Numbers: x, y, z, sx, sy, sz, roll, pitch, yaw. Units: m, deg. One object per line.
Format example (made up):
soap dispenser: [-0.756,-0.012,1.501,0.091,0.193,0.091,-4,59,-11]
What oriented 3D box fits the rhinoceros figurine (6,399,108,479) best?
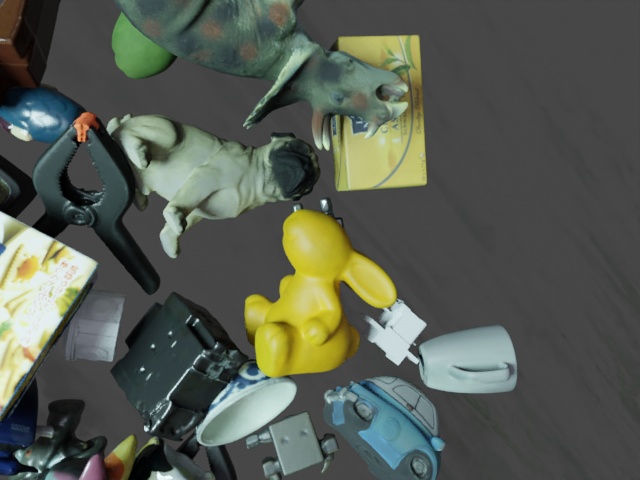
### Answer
rhinoceros figurine: [-0.287,0.270,0.590,0.112,0.073,0.190,15,93,-1]

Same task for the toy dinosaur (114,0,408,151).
toy dinosaur: [-0.101,-0.223,0.488,0.404,0.131,0.192,22,100,-28]

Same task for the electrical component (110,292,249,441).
electrical component: [-0.157,0.126,0.573,0.115,0.134,0.058,-52,136,-6]

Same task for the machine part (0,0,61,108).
machine part: [-0.361,-0.228,0.499,0.201,0.087,0.201,4,73,-8]

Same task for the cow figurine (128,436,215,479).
cow figurine: [-0.197,0.300,0.579,0.098,0.068,0.167,39,92,3]

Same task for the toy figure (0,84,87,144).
toy figure: [-0.325,-0.141,0.554,0.154,0.064,0.057,19,128,-7]

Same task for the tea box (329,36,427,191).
tea box: [0.065,-0.144,0.626,0.098,0.068,0.169,-7,96,-11]

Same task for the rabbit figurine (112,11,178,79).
rabbit figurine: [-0.182,-0.260,0.563,0.159,0.121,0.170,-14,115,-17]

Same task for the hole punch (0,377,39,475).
hole punch: [-0.334,0.164,0.512,0.142,0.116,0.092,31,73,-36]

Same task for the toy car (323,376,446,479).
toy car: [0.086,0.220,0.648,0.161,0.109,0.103,47,62,1]

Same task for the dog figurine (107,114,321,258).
dog figurine: [-0.112,-0.093,0.592,0.190,0.121,0.172,-32,94,-27]

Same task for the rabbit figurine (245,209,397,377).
rabbit figurine: [0.000,0.053,0.592,0.162,0.122,0.173,2,99,-9]

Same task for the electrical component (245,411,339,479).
electrical component: [-0.030,0.253,0.651,0.102,0.045,0.078,-24,70,-11]

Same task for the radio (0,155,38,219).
radio: [-0.418,-0.013,0.536,0.131,0.073,0.229,44,83,-12]

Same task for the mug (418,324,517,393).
mug: [0.178,0.153,0.655,0.107,0.109,0.080,-7,100,2]

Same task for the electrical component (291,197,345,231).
electrical component: [-0.001,-0.002,0.646,0.063,0.021,0.094,-13,98,-10]

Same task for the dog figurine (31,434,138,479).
dog figurine: [-0.193,0.302,0.495,0.192,0.108,0.219,11,86,10]
